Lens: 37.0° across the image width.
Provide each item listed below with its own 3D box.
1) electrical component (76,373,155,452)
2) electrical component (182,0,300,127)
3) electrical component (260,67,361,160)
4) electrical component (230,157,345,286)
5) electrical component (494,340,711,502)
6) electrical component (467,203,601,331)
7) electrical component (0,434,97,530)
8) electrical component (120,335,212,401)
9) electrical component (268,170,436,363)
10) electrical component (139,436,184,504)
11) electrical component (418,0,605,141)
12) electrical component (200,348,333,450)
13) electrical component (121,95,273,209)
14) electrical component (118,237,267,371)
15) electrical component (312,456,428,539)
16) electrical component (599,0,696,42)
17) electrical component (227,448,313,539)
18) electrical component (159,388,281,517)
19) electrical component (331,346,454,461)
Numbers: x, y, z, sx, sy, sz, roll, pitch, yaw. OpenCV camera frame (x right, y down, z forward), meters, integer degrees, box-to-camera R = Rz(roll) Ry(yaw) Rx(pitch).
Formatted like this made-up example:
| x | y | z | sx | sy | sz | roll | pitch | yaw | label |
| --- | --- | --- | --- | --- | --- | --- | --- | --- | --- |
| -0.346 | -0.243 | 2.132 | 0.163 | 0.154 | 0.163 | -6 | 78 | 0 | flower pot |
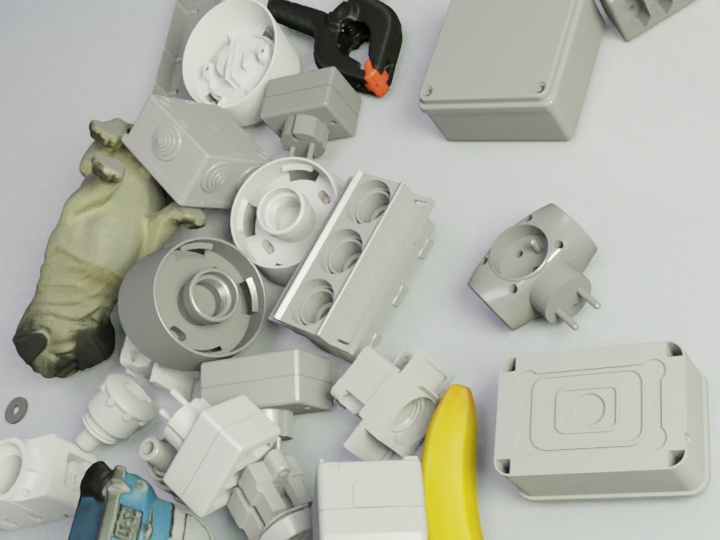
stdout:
| x | y | z | sx | sy | sz | roll | pitch | yaw | label |
| --- | --- | --- | --- | --- | --- | --- | --- | --- | --- |
| -0.193 | 0.114 | 0.832 | 0.062 | 0.048 | 0.048 | -45 | 48 | 11 | electrical component |
| -0.103 | -0.177 | 0.936 | 0.099 | 0.064 | 0.099 | -16 | 55 | 24 | electrical component |
| -0.043 | -0.116 | 0.871 | 0.066 | 0.047 | 0.076 | -6 | 60 | 30 | electrical component |
| -0.049 | -0.037 | 0.833 | 0.099 | 0.064 | 0.099 | -7 | 70 | 20 | electrical component |
| 0.141 | 0.090 | 0.622 | 0.113 | 0.057 | 0.078 | -9 | 59 | 28 | electrical component |
| 0.122 | 0.008 | 0.693 | 0.077 | 0.044 | 0.079 | -44 | 49 | 2 | electrical component |
| -0.260 | 0.164 | 0.835 | 0.089 | 0.056 | 0.050 | -17 | 55 | 24 | electrical component |
| -0.149 | 0.058 | 0.839 | 0.064 | 0.042 | 0.081 | -10 | 58 | 32 | electrical component |
| 0.000 | 0.000 | 0.763 | 0.079 | 0.063 | 0.121 | 19 | 74 | 39 | electrical component |
| -0.131 | 0.137 | 0.765 | 0.048 | 0.062 | 0.048 | -16 | 55 | 25 | electrical component |
| 0.112 | -0.153 | 0.788 | 0.109 | 0.056 | 0.108 | 5 | 66 | 34 | electrical component |
| -0.066 | 0.100 | 0.757 | 0.083 | 0.047 | 0.075 | -11 | 71 | 27 | electrical component |
| -0.128 | -0.095 | 0.867 | 0.099 | 0.100 | 0.048 | 46 | 115 | 26 | electrical component |
| -0.122 | 0.024 | 0.796 | 0.064 | 0.099 | 0.099 | -25 | 46 | 54 | electrical component |
| 0.004 | 0.160 | 0.649 | 0.062 | 0.096 | 0.061 | -1 | 57 | -5 | electrical component |
| 0.199 | -0.218 | 0.778 | 0.066 | 0.047 | 0.076 | -31 | 50 | 13 | electrical component |
| -0.054 | 0.160 | 0.708 | 0.055 | 0.048 | 0.066 | 54 | 133 | 33 | electrical component |
| -0.106 | 0.112 | 0.724 | 0.077 | 0.047 | 0.065 | 40 | 116 | 19 | electrical component |
| 0.019 | 0.087 | 0.714 | 0.081 | 0.042 | 0.064 | -51 | 45 | -4 | electrical component |
